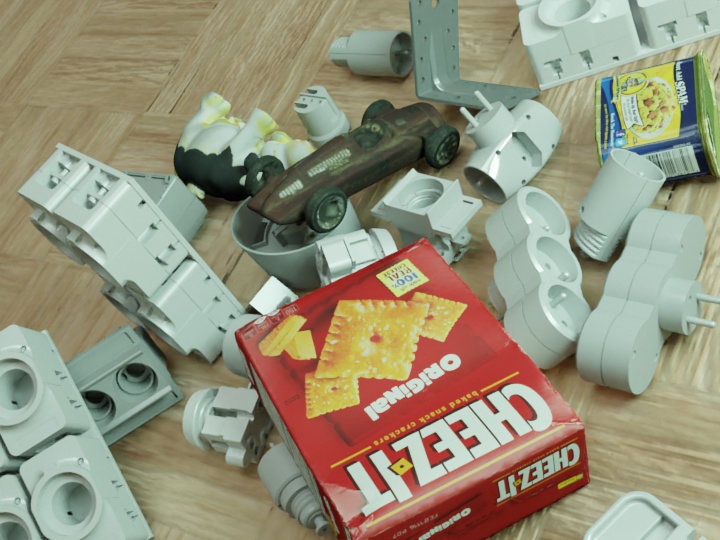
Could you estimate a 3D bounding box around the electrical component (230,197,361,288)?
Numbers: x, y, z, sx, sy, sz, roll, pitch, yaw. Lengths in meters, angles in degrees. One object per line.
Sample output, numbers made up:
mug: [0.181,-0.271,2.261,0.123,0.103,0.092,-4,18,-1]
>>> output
electrical component: [-0.051,-0.035,0.904,0.099,0.064,0.099,-15,47,17]

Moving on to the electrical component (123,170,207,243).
electrical component: [-0.199,-0.050,1.008,0.096,0.061,0.061,10,60,43]

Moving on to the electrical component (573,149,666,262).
electrical component: [0.182,-0.042,0.782,0.043,0.043,0.081,59,134,45]

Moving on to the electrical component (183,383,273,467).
electrical component: [-0.101,0.116,0.823,0.055,0.048,0.066,6,57,24]

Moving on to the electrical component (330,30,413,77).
electrical component: [0.008,-0.208,1.029,0.081,0.043,0.043,10,60,35]

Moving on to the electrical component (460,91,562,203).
electrical component: [0.112,-0.108,0.867,0.077,0.079,0.043,-49,19,-15]

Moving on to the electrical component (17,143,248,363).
electrical component: [-0.182,-0.007,0.869,0.105,0.186,0.060,25,69,40]

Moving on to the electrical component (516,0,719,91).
electrical component: [0.230,-0.237,0.917,0.186,0.060,0.105,-16,48,18]

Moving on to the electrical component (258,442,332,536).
electrical component: [-0.042,0.156,0.760,0.040,0.040,0.078,-37,46,-3]

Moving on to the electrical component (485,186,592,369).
electrical component: [0.118,0.012,0.781,0.074,0.052,0.138,-44,38,38]

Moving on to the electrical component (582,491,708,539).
electrical component: [0.178,0.178,0.605,0.054,0.059,0.095,-43,46,-8]

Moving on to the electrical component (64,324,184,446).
electrical component: [-0.218,0.102,0.886,0.121,0.078,0.063,-33,23,2]

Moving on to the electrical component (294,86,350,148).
electrical component: [-0.037,-0.142,0.998,0.040,0.046,0.040,-15,48,18]

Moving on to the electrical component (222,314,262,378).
electrical component: [-0.075,0.062,0.847,0.047,0.055,0.055,9,59,39]

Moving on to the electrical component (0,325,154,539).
electrical component: [-0.253,0.147,0.810,0.105,0.060,0.186,-32,76,2]

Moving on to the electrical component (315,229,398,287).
electrical component: [0.000,0.000,0.846,0.057,0.078,0.058,-17,63,-10]

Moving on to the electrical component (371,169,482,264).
electrical component: [0.055,-0.039,0.849,0.081,0.063,0.042,19,54,38]

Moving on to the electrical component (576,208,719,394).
electrical component: [0.206,0.022,0.722,0.074,0.052,0.138,13,61,36]
